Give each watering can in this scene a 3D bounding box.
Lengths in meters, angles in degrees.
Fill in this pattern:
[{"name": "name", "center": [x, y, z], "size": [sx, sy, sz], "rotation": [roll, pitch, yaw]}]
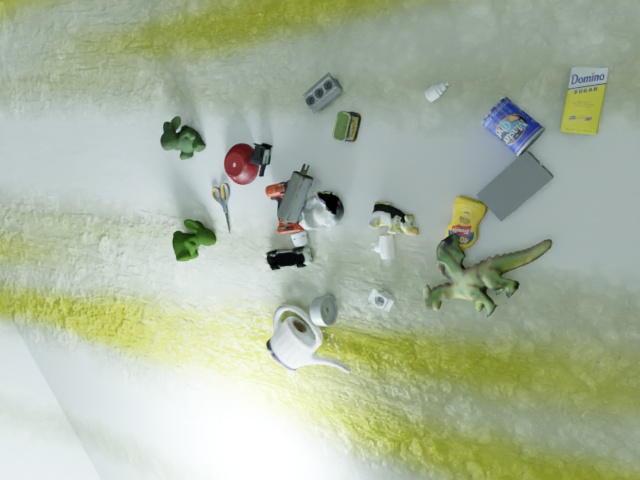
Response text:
[{"name": "watering can", "center": [-0.061, 0.398, 1.874], "size": [0.221, 0.351, 0.105], "rotation": [-51, -17, 25]}]

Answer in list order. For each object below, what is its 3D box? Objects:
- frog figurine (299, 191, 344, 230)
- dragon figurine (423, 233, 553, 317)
[{"name": "frog figurine", "center": [0.005, -0.090, 1.784], "size": [0.138, 0.156, 0.125], "rotation": [36, 44, 5]}, {"name": "dragon figurine", "center": [0.454, 0.082, 1.525], "size": [0.244, 0.404, 0.123], "rotation": [39, 24, 8]}]
